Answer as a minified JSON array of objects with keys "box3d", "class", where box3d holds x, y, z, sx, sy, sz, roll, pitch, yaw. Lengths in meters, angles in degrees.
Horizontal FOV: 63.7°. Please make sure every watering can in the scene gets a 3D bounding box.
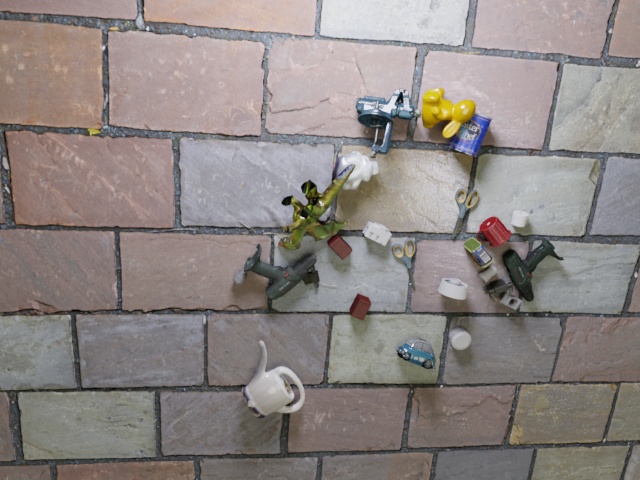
[{"box3d":[-0.205,0.552,1.980,0.224,0.105,0.343,-32,110,5],"class":"watering can"}]

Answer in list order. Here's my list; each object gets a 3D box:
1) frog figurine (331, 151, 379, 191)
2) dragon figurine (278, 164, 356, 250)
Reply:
[{"box3d":[0.123,-0.236,1.769,0.159,0.122,0.138,8,88,2],"class":"frog figurine"},{"box3d":[0.005,-0.090,1.789,0.407,0.125,0.239,-33,145,15],"class":"dragon figurine"}]
